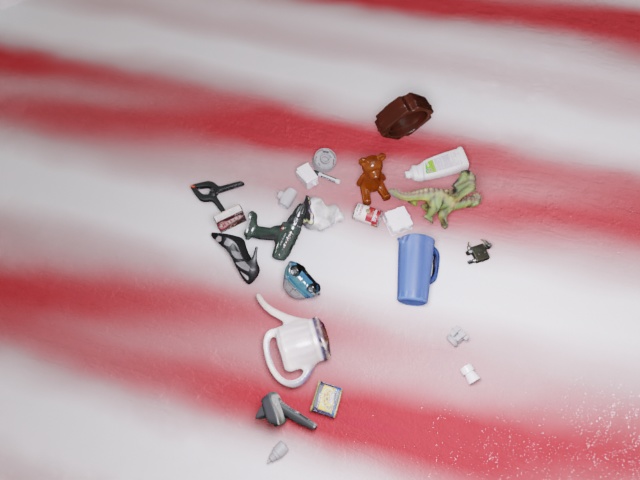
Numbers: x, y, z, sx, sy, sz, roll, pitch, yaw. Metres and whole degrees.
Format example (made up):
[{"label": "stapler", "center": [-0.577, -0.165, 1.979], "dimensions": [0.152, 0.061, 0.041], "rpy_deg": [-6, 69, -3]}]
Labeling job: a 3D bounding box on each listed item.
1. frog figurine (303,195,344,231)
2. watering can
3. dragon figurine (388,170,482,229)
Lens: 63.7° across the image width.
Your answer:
[{"label": "frog figurine", "center": [0.006, -0.100, 1.982], "dimensions": [0.159, 0.120, 0.140], "rpy_deg": [4, 50, -35]}, {"label": "watering can", "center": [-0.092, 0.320, 1.767], "dimensions": [0.225, 0.102, 0.354], "rpy_deg": [-15, 66, -6]}, {"label": "dragon figurine", "center": [0.455, -0.177, 1.886], "dimensions": [0.239, 0.407, 0.125], "rpy_deg": [-45, 48, 24]}]
